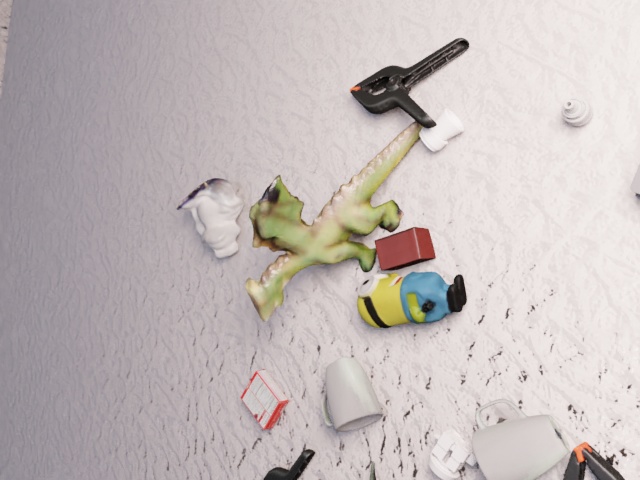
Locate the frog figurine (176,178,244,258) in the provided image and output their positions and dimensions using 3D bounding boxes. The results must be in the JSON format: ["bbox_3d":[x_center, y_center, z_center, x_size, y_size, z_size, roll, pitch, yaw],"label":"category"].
[{"bbox_3d":[-0.215,-0.049,1.111,0.136,0.125,0.158,-33,102,25],"label":"frog figurine"}]

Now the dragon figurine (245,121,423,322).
[{"bbox_3d":[0.003,-0.042,0.826,0.124,0.242,0.405,42,114,39],"label":"dragon figurine"}]
